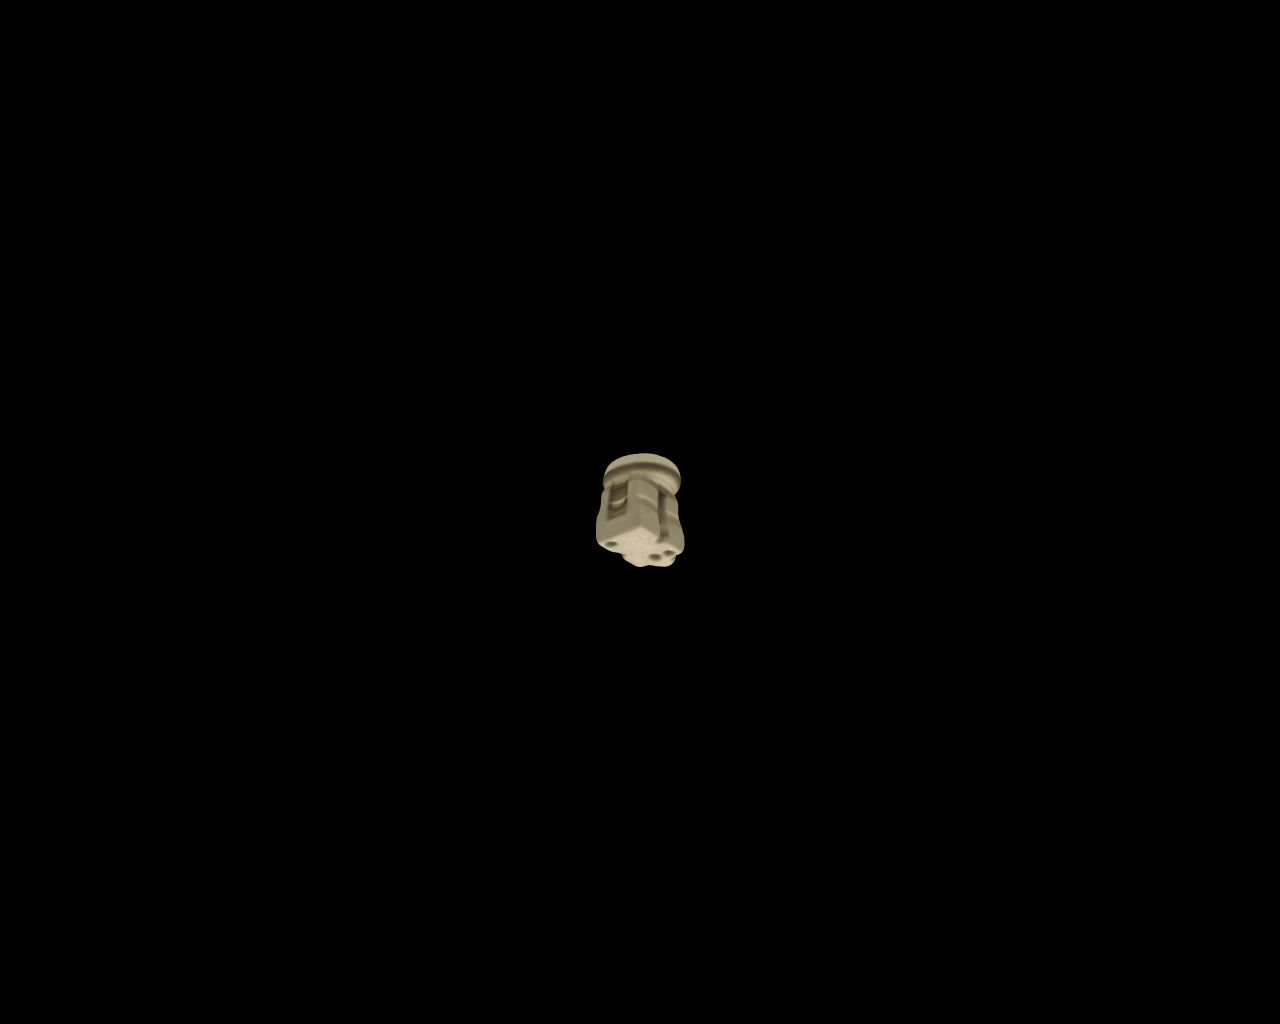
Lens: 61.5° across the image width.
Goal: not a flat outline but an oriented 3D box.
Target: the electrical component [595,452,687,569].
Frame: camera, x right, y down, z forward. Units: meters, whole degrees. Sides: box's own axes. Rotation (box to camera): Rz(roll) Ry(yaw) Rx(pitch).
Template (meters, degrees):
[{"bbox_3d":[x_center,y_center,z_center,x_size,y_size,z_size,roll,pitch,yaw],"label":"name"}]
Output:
[{"bbox_3d":[0.001,-0.003,0.650,0.048,0.055,0.066,-19,-34,31],"label":"electrical component"}]
